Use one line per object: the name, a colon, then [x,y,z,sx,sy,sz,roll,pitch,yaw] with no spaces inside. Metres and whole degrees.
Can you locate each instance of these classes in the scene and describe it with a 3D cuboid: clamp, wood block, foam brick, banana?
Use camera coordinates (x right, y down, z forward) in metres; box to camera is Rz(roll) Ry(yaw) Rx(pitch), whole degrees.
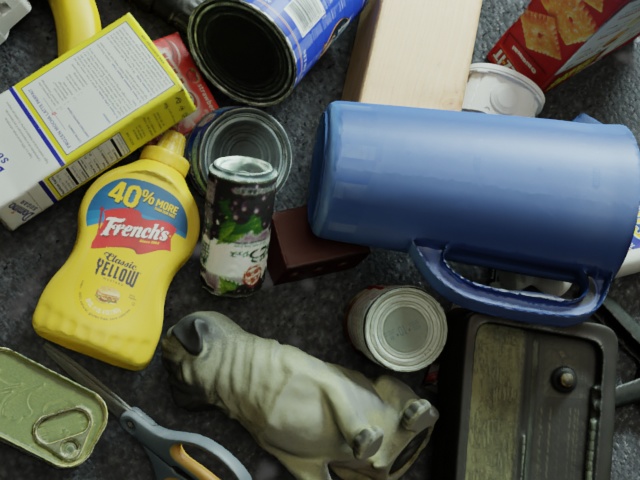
clamp: [0.296,0.108,0.955,0.171,0.039,0.120,10,77,-16]
wood block: [0.084,-0.183,0.953,0.090,0.090,0.206,16,71,-11]
foam brick: [-0.006,0.001,0.894,0.078,0.053,0.051,-12,78,-18]
banana: [-0.229,-0.209,0.902,0.069,0.037,0.198,-17,79,-19]

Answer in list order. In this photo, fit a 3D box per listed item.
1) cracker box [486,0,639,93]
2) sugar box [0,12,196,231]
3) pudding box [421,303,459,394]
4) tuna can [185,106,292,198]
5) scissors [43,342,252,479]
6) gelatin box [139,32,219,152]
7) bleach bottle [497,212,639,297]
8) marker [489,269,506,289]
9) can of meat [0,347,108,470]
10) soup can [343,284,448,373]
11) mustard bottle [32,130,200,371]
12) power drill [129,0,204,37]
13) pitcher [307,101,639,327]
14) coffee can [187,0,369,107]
cracker box: [0.261,-0.222,0.947,0.164,0.214,0.072,-31,82,-22]
sugar box: [-0.197,-0.094,0.843,0.176,0.048,0.093,-35,65,-5]
pudding box: [0.154,0.107,0.915,0.113,0.039,0.090,24,71,-7]
tuna can: [-0.067,-0.069,0.892,0.086,0.034,0.086,-3,96,-25]
scissors: [-0.139,0.158,0.823,0.202,0.096,0.016,24,34,22]
gelatin box: [-0.135,-0.124,0.907,0.073,0.030,0.089,-25,82,-21]
bleach bottle: [0.271,-0.006,0.961,0.250,0.068,0.102,-23,81,-22]
marker: [0.167,-0.002,0.961,0.020,0.020,0.121,14,71,-11]
can of meat: [-0.211,0.128,0.783,0.102,0.084,0.057,28,68,-6]
soup can: [0.059,0.069,0.858,0.068,0.102,0.068,0,88,-7]
mustard bottle: [-0.148,0.000,0.847,0.096,0.058,0.191,21,73,-4]
power drill: [-0.121,-0.286,0.943,0.184,0.057,0.187,39,68,-1]
pitcher: [0.116,-0.031,0.834,0.242,0.149,0.145,7,109,-6]
coffee can: [-0.032,-0.194,0.899,0.103,0.103,0.140,38,52,-2]
